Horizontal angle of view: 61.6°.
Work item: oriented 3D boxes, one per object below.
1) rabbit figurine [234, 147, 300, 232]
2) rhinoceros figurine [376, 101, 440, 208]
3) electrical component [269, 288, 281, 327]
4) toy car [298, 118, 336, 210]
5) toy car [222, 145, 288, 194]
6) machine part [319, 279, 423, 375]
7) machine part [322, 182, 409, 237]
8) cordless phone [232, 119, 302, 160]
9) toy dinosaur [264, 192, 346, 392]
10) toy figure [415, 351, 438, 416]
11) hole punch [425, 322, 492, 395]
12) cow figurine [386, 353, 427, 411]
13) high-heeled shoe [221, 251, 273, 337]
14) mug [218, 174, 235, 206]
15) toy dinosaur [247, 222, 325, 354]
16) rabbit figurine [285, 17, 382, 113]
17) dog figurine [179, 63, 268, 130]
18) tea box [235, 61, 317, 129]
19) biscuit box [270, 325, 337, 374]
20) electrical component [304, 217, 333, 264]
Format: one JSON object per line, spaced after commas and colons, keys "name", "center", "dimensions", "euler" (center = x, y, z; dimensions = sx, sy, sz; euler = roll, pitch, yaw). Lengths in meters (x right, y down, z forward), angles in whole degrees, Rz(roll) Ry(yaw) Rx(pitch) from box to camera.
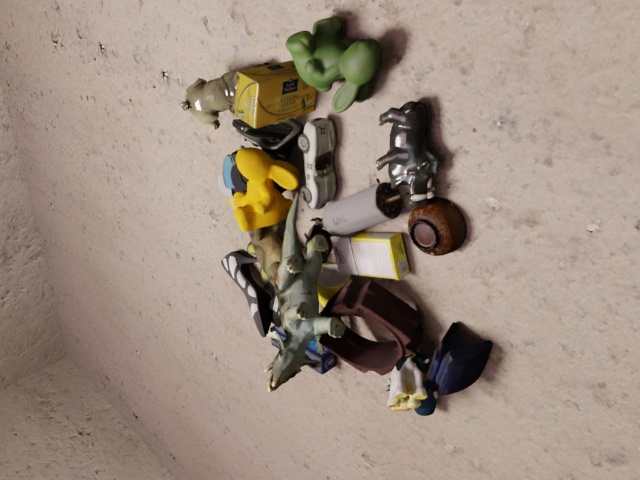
{"name": "rabbit figurine", "center": [-0.124, -0.120, 1.166], "dimensions": [0.162, 0.122, 0.173], "euler": [-10, 115, 8]}
{"name": "rhinoceros figurine", "center": [0.164, -0.154, 0.975], "dimensions": [0.112, 0.073, 0.190], "euler": [1, 106, 25]}
{"name": "electrical component", "center": [-0.098, 0.184, 1.463], "dimensions": [0.075, 0.048, 0.119], "euler": [35, 134, 29]}
{"name": "toy car", "center": [-0.002, -0.159, 1.147], "dimensions": [0.056, 0.073, 0.201], "euler": [22, 126, 39]}
{"name": "toy car", "center": [-0.143, -0.171, 1.263], "dimensions": [0.162, 0.103, 0.109], "euler": [3, 128, 0]}
{"name": "machine part", "center": [0.104, 0.196, 1.172], "dimensions": [0.201, 0.087, 0.201], "euler": [36, 136, -4]}
{"name": "machine part", "center": [0.084, -0.060, 1.108], "dimensions": [0.243, 0.079, 0.079], "euler": [-18, 98, 49]}
{"name": "cordless phone", "center": [-0.143, -0.242, 1.160], "dimensions": [0.147, 0.184, 0.088], "euler": [32, 108, 29]}
{"name": "toy dinosaur", "center": [-0.050, 0.118, 1.148], "dimensions": [0.192, 0.131, 0.405], "euler": [-40, 47, 51]}
{"name": "toy figure", "center": [0.222, 0.312, 1.188], "dimensions": [0.058, 0.064, 0.154], "euler": [-121, 21, -75]}
{"name": "hole punch", "center": [0.271, 0.243, 1.059], "dimensions": [0.092, 0.116, 0.142], "euler": [28, 130, 23]}
{"name": "cow figurine", "center": [0.173, 0.299, 1.116], "dimensions": [0.167, 0.068, 0.098], "euler": [95, 177, -60]}
{"name": "high-heeled shoe", "center": [-0.214, 0.151, 1.512], "dimensions": [0.145, 0.086, 0.248], "euler": [-8, 82, 27]}
{"name": "mug", "center": [-0.217, -0.133, 1.395], "dimensions": [0.107, 0.081, 0.109], "euler": [26, 133, 49]}
{"name": "toy dinosaur", "center": [-0.089, 0.068, 1.327], "dimensions": [0.471, 0.105, 0.198], "euler": [64, 162, 6]}
{"name": "rabbit figurine", "center": [0.038, -0.315, 0.980], "dimensions": [0.170, 0.121, 0.158], "euler": [21, 132, 42]}
{"name": "dog figurine", "center": [-0.206, -0.331, 1.199], "dimensions": [0.191, 0.172, 0.121], "euler": [-5, 118, 55]}
{"name": "tea box", "center": [-0.085, -0.297, 1.084], "dimensions": [0.068, 0.169, 0.098], "euler": [36, 135, 30]}
{"name": "biscuit box", "center": [-0.046, 0.288, 1.458], "dimensions": [0.203, 0.059, 0.062], "euler": [23, 125, 38]}
{"name": "electrical component", "center": [-0.002, -0.004, 1.223], "dimensions": [0.078, 0.102, 0.045], "euler": [31, 136, -6]}
